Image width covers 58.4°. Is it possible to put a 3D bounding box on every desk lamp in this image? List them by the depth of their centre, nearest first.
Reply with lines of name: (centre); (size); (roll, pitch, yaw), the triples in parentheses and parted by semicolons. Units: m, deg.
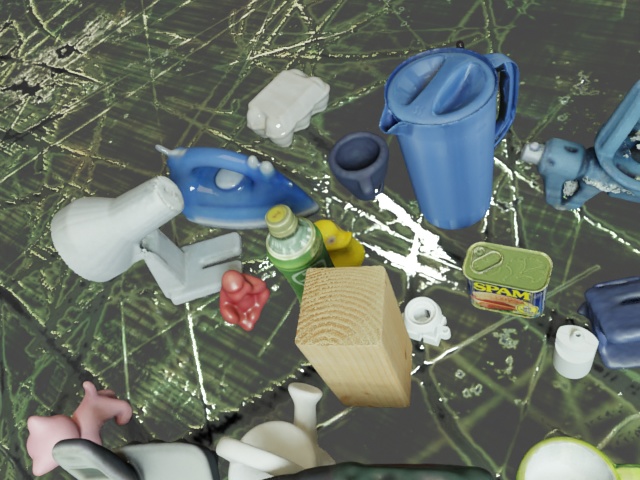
desk lamp: (-0.244, 0.001, 0.839); (0.203, 0.214, 0.118); (-18, 54, 6)

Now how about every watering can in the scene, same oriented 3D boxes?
watering can: (-0.047, 0.243, 0.624); (0.100, 0.194, 0.173); (-7, 56, 14)

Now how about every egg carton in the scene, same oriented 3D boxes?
egg carton: (-0.058, -0.241, 1.030); (0.107, 0.069, 0.150); (31, 71, 32)

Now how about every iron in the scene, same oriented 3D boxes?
iron: (-0.136, -0.100, 0.916); (0.257, 0.142, 0.119); (6, 60, 22)

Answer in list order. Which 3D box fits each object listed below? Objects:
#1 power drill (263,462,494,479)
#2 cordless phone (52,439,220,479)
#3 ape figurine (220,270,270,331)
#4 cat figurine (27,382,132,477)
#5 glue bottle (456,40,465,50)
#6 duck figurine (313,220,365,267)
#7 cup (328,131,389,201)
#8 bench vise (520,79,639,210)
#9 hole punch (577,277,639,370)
power drill: (0.059, 0.270, 0.563); (0.229, 0.209, 0.075); (-10, 55, 12)
cordless phone: (-0.207, 0.271, 0.664); (0.147, 0.185, 0.094); (-11, 55, 11)
ape figurine: (-0.115, 0.076, 0.823); (0.078, 0.092, 0.076); (-27, 53, 0)
cat figurine: (-0.331, 0.249, 0.762); (0.067, 0.118, 0.128); (19, 65, 28)
glue bottle: (0.217, -0.228, 0.866); (0.037, 0.173, 0.078); (5, 59, 21)
duck figurine: (0.008, 0.003, 0.835); (0.104, 0.086, 0.077); (7, 60, 22)
cup: (0.070, -0.094, 0.874); (0.091, 0.095, 0.117); (-17, 54, 7)
bench vise: (0.365, -0.112, 0.711); (0.207, 0.220, 0.121); (-10, 55, 12)
hole punch: (0.365, 0.085, 0.659); (0.108, 0.091, 0.101); (-11, 55, 11)
